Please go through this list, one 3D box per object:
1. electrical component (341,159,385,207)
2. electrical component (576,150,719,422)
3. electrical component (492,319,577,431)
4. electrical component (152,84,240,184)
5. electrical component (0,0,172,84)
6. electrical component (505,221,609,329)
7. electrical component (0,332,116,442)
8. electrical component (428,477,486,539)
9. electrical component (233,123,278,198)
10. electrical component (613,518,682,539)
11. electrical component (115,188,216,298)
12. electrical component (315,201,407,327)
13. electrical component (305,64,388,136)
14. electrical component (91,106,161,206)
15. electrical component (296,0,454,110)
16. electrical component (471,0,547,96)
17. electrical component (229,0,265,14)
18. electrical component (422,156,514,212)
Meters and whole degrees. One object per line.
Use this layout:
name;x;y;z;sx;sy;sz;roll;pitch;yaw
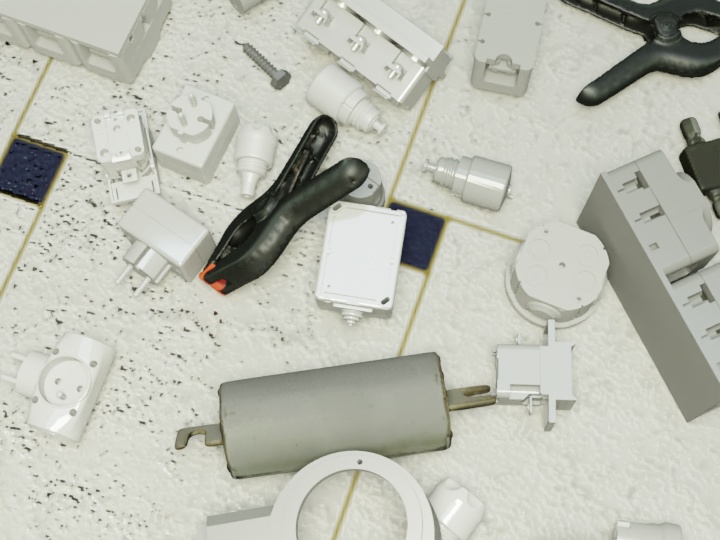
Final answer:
electrical component;0.001;-0.067;0.890;0.040;0.046;0.040;0;72;1
electrical component;0.246;0.012;0.828;0.060;0.105;0.186;-24;73;-6
electrical component;0.135;0.083;0.842;0.064;0.042;0.081;1;71;5
electrical component;-0.139;-0.121;0.894;0.047;0.076;0.065;22;74;8
electrical component;-0.253;-0.233;0.941;0.150;0.061;0.089;20;74;7
electrical component;0.158;0.004;0.861;0.080;0.051;0.080;0;72;1
electrical component;-0.244;0.087;0.847;0.079;0.044;0.077;17;73;7
electrical component;0.062;0.191;0.808;0.043;0.043;0.062;37;78;12
electrical component;-0.090;-0.091;0.906;0.035;0.035;0.061;8;75;4
electrical component;0.213;0.206;0.802;0.046;0.040;0.040;8;73;10
electrical component;-0.168;-0.013;0.876;0.066;0.047;0.076;33;76;11
electrical component;0.000;0.000;0.864;0.062;0.061;0.096;9;78;2
electrical component;-0.010;-0.142;0.917;0.078;0.040;0.040;39;77;12
electrical component;-0.196;-0.100;0.896;0.042;0.063;0.081;-13;73;-2
electrical component;0.010;-0.196;0.921;0.121;0.079;0.063;39;99;12
electrical component;0.128;-0.201;0.925;0.050;0.055;0.089;12;73;5
electrical component;-0.141;-0.283;0.959;0.074;0.052;0.138;-34;75;-9
electrical component;0.091;-0.076;0.894;0.078;0.040;0.040;17;73;7
